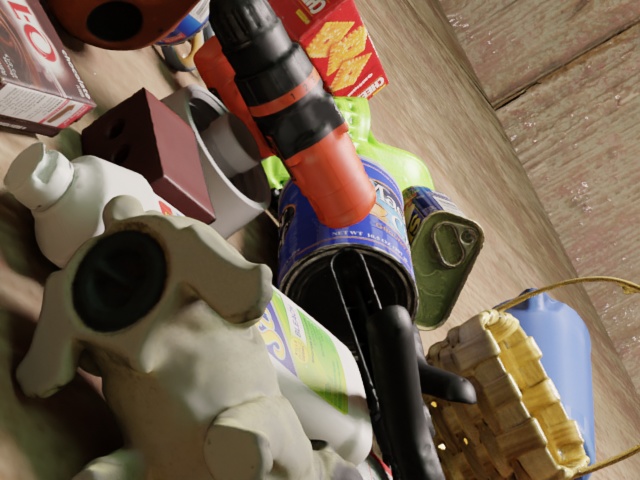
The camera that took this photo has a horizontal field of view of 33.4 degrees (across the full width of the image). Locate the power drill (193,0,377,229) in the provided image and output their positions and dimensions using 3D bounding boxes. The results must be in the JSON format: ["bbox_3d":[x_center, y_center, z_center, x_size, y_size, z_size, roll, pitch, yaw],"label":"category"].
[{"bbox_3d":[-0.040,-0.106,0.770,0.184,0.057,0.188,61,-6,-23],"label":"power drill"}]

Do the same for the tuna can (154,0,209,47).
[{"bbox_3d":[-0.114,-0.192,0.805,0.033,0.086,0.086,30,33,-55],"label":"tuna can"}]

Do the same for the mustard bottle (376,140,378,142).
[{"bbox_3d":[0.039,-0.082,1.115,0.191,0.058,0.096,28,33,-60],"label":"mustard bottle"}]

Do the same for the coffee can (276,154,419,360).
[{"bbox_3d":[0.018,0.010,0.816,0.102,0.103,0.140,51,19,-26],"label":"coffee can"}]

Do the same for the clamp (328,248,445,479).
[{"bbox_3d":[0.051,0.113,0.663,0.164,0.036,0.210,-133,-153,-83],"label":"clamp"}]

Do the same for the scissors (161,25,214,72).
[{"bbox_3d":[-0.114,-0.222,0.856,0.096,0.016,0.202,-41,118,-48],"label":"scissors"}]

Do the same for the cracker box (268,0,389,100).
[{"bbox_3d":[-0.022,-0.227,1.052,0.164,0.072,0.213,51,1,18],"label":"cracker box"}]

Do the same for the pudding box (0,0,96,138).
[{"bbox_3d":[-0.177,-0.113,0.564,0.113,0.039,0.090,62,17,10],"label":"pudding box"}]

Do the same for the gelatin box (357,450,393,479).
[{"bbox_3d":[0.023,0.170,0.686,0.073,0.030,0.089,49,20,-35],"label":"gelatin box"}]

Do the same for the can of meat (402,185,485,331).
[{"bbox_3d":[0.086,0.012,0.896,0.057,0.102,0.084,19,16,-16],"label":"can of meat"}]

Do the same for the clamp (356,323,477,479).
[{"bbox_3d":[0.057,0.120,0.804,0.039,0.120,0.171,17,18,-23],"label":"clamp"}]

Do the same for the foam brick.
[{"bbox_3d":[-0.103,-0.039,0.634,0.051,0.053,0.078,41,24,-48],"label":"foam brick"}]

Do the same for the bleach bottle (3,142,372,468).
[{"bbox_3d":[-0.070,0.039,0.582,0.250,0.068,0.102,44,22,-36],"label":"bleach bottle"}]

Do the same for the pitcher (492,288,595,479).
[{"bbox_3d":[0.229,0.177,1.135,0.149,0.145,0.242,44,23,-10],"label":"pitcher"}]

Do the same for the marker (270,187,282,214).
[{"bbox_3d":[-0.006,0.001,0.907,0.121,0.020,0.020,51,18,-27],"label":"marker"}]
